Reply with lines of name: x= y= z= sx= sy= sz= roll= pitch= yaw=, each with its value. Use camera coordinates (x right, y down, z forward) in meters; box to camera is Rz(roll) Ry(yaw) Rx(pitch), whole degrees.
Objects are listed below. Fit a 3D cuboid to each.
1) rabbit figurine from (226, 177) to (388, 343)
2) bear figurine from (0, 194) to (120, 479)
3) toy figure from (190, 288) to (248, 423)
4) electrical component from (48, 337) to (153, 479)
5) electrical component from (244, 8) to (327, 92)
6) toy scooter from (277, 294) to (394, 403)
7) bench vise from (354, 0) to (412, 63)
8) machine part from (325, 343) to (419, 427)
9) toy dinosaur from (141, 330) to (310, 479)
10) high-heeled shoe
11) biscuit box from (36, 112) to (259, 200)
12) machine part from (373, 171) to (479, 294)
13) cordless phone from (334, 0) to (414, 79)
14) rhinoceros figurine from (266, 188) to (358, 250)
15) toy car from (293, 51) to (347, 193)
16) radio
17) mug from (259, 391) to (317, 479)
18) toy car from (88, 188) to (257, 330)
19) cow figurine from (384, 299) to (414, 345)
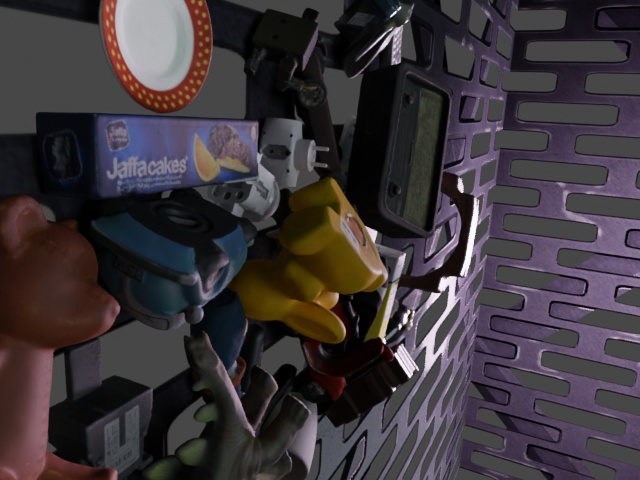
rabbit figurine: x=-0.024 y=0.035 z=0.594 sx=0.162 sy=0.173 sz=0.122 roll=53 pitch=15 yaw=-33
bear figurine: x=-0.173 y=0.081 z=0.341 sx=0.120 sy=0.132 sz=0.196 roll=116 pitch=-5 yaw=-76
toy figure: x=-0.106 y=0.126 z=0.574 sx=0.058 sy=0.064 sz=0.154 roll=-115 pitch=-155 yaw=-63
electrical component: x=-0.178 y=0.142 z=0.439 sx=0.075 sy=0.048 sz=0.119 roll=-18 pitch=116 yaw=-64
electrical component: x=-0.033 y=-0.210 z=0.593 sx=0.045 sy=0.078 sz=0.102 roll=93 pitch=10 yaw=-66
toy scooter: x=0.023 y=0.130 z=0.724 sx=0.075 sy=0.135 sz=0.183 roll=-73 pitch=148 yaw=-72
bench vise: x=0.009 y=-0.301 z=0.527 sx=0.240 sy=0.129 sz=0.224 roll=43 pitch=23 yaw=-22
machine part: x=0.081 y=0.243 z=0.900 sx=0.056 sy=0.179 sz=0.179 roll=56 pitch=25 yaw=10
toy dinosaur: x=-0.094 y=0.300 z=0.567 sx=0.198 sy=0.105 sz=0.470 roll=-25 pitch=120 yaw=-31
high-heeled shoe: x=0.035 y=0.142 z=0.782 sx=0.145 sy=0.086 sz=0.248 roll=-83 pitch=-166 yaw=-46
biscuit box: x=-0.129 y=-0.074 z=0.448 sx=0.202 sy=0.063 sz=0.059 roll=-23 pitch=117 yaw=-62
machine part: x=0.161 y=-0.018 z=0.924 sx=0.087 sy=0.201 sz=0.201 roll=23 pitch=77 yaw=-67
cordless phone: x=0.088 y=-0.265 z=0.828 sx=0.184 sy=0.089 sz=0.146 roll=81 pitch=29 yaw=-43
rhinoceros figurine: x=-0.001 y=-0.002 z=0.695 sx=0.190 sy=0.112 sz=0.073 roll=50 pitch=36 yaw=-51
toy car: x=-0.002 y=-0.144 z=0.695 sx=0.089 sy=0.053 sz=0.201 roll=-98 pitch=176 yaw=-47
radio: x=0.112 y=-0.124 z=0.761 sx=0.131 sy=0.073 sz=0.229 roll=18 pitch=76 yaw=-42
mug: x=-0.038 y=0.276 z=0.750 sx=0.107 sy=0.081 sz=0.109 roll=-64 pitch=152 yaw=-51
toy car: x=-0.127 y=0.020 z=0.459 sx=0.103 sy=0.109 sz=0.161 roll=-63 pitch=175 yaw=18
cow figurine: x=0.116 y=0.173 z=1.022 sx=0.167 sy=0.098 sz=0.068 roll=-47 pitch=146 yaw=-51
